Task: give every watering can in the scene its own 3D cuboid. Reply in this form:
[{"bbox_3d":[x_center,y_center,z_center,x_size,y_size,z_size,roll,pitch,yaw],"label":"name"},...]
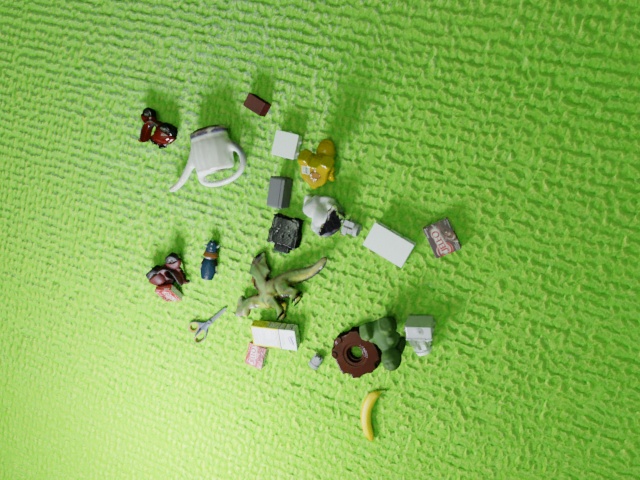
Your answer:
[{"bbox_3d":[-0.433,-0.302,1.908,0.346,0.104,0.224,-11,90,19],"label":"watering can"}]

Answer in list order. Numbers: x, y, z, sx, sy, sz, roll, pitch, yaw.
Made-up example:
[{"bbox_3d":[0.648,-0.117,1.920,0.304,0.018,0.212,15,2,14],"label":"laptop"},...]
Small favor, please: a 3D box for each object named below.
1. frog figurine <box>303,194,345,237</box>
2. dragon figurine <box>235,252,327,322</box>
[{"bbox_3d":[0.005,-0.091,1.800,0.161,0.123,0.135,37,119,49],"label":"frog figurine"},{"bbox_3d":[-0.166,0.146,1.864,0.245,0.122,0.406,43,105,18],"label":"dragon figurine"}]
